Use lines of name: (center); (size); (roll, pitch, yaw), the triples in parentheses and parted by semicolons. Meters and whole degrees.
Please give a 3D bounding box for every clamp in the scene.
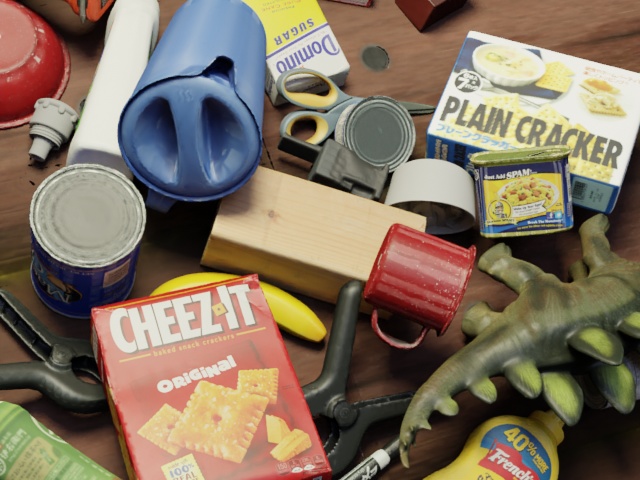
clamp: (0.015, 0.154, 1.035); (0.209, 0.036, 0.164); (-39, 104, -15)
clamp: (-0.251, 0.109, 1.002); (0.171, 0.039, 0.120); (19, 46, -22)

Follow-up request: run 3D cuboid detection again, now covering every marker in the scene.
marker: (0.040, 0.230, 1.043); (0.121, 0.020, 0.020); (-33, 79, -25)

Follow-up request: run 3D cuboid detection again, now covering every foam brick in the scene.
foam brick: (0.139, -0.298, 1.279); (0.078, 0.051, 0.053); (-35, 79, -25)

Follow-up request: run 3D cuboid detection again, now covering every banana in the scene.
banana: (-0.091, 0.068, 1.073); (0.197, 0.037, 0.069); (2, 81, -13)

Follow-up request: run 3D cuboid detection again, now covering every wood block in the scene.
wood block: (-0.007, 0.001, 1.092); (0.206, 0.090, 0.090); (17, 65, -7)

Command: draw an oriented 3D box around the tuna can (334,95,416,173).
tuna can: (0.059, -0.114, 1.172); (0.086, 0.034, 0.086); (0, 90, -21)

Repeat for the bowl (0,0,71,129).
bowl: (-0.342, -0.199, 1.113); (0.162, 0.055, 0.162); (5, 66, -12)

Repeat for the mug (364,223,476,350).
mug: (0.087, 0.045, 1.004); (0.081, 0.093, 0.117); (21, 92, 0)

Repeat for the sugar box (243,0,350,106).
sugar box: (-0.044, -0.246, 1.214); (0.093, 0.048, 0.176); (-21, 72, -21)

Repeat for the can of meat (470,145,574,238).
can of meat: (0.211, -0.050, 1.108); (0.102, 0.057, 0.084); (-4, 103, 14)

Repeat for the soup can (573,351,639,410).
soup can: (0.328, 0.136, 1.129); (0.102, 0.069, 0.068); (-11, 70, -18)

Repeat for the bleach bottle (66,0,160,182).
bleach bottle: (-0.209, -0.168, 1.120); (0.068, 0.103, 0.250); (13, 56, -12)

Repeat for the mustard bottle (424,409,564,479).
mustard bottle: (0.179, 0.231, 1.056); (0.191, 0.058, 0.096); (-38, 81, -26)

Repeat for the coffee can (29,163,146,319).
coffee can: (-0.221, 0.004, 1.007); (0.102, 0.140, 0.103); (5, 66, -12)

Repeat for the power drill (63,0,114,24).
power drill: (-0.303, -0.301, 1.132); (0.187, 0.057, 0.184); (13, 43, 4)

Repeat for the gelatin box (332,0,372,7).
gelatin box: (0.022, -0.322, 1.272); (0.089, 0.030, 0.073); (7, 66, -11)

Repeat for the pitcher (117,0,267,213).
pitcher: (-0.120, -0.146, 1.071); (0.149, 0.145, 0.242); (-16, 32, 13)

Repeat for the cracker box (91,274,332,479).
cracker box: (-0.102, 0.146, 0.954); (0.164, 0.072, 0.214); (-11, 58, -19)

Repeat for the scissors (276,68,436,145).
scissors: (0.036, -0.133, 1.196); (0.201, 0.016, 0.096); (16, 95, -28)
